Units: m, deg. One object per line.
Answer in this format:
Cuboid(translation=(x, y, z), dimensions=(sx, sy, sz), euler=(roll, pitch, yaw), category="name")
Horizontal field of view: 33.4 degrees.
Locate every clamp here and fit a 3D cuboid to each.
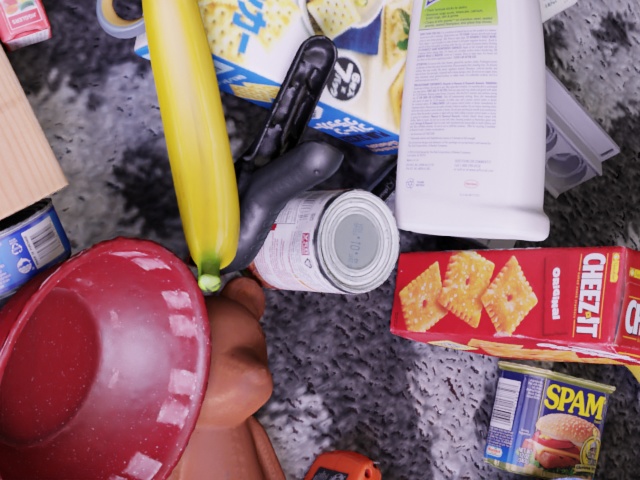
Cuboid(translation=(-0.034, -0.045, 0.666), dimensions=(0.039, 0.172, 0.120), euler=(29, 45, -18), category="clamp")

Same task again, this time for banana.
Cuboid(translation=(-0.072, -0.068, 0.614), dimensions=(0.037, 0.070, 0.198), euler=(-11, 87, -11), category="banana")

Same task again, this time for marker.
Cuboid(translation=(0.065, -0.056, 0.803), dimensions=(0.121, 0.020, 0.020), euler=(-47, 114, -26), category="marker")

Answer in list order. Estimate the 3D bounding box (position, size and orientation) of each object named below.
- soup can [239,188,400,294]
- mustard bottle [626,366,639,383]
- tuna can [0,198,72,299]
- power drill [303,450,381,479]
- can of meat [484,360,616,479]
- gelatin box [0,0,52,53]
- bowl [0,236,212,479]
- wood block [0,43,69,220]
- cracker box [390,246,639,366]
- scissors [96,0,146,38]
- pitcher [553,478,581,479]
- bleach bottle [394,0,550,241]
Cuboid(translation=(-0.005, 0.001, 0.704), dimensions=(0.068, 0.102, 0.068), euler=(0, 90, -35), category="soup can")
Cuboid(translation=(0.279, 0.068, 0.928), dimensions=(0.191, 0.058, 0.096), euler=(39, 68, -29), category="mustard bottle")
Cuboid(translation=(-0.182, 0.009, 0.589), dimensions=(0.086, 0.086, 0.034), euler=(-31, 108, -31), category="tuna can")
Cuboid(translation=(0.042, 0.254, 0.763), dimensions=(0.187, 0.057, 0.184), euler=(46, 61, -29), category="power drill")
Cuboid(translation=(0.184, 0.149, 0.863), dimensions=(0.101, 0.058, 0.084), euler=(17, 83, -33), category="can of meat")
Cuboid(translation=(-0.175, -0.146, 0.594), dimensions=(0.030, 0.089, 0.073), euler=(-21, 101, -10), category="gelatin box")
Cuboid(translation=(-0.129, 0.073, 0.564), dimensions=(0.161, 0.055, 0.162), euler=(-24, 120, -52), category="bowl")
Cuboid(translation=(-0.228, -0.100, 0.556), dimensions=(0.090, 0.090, 0.206), euler=(-32, 107, -32), category="wood block")
Cuboid(translation=(0.180, 0.053, 0.764), dimensions=(0.163, 0.214, 0.072), euler=(13, 82, -34), category="cracker box")
Cuboid(translation=(-0.079, -0.197, 0.640), dimensions=(0.202, 0.016, 0.096), euler=(-34, 78, 0), category="scissors")
Cuboid(translation=(0.189, 0.311, 0.790), dimensions=(0.149, 0.145, 0.243), euler=(-11, 123, 4), category="pitcher")
Cuboid(translation=(0.108, -0.128, 0.701), dimensions=(0.068, 0.103, 0.251), euler=(8, 86, -60), category="bleach bottle")
